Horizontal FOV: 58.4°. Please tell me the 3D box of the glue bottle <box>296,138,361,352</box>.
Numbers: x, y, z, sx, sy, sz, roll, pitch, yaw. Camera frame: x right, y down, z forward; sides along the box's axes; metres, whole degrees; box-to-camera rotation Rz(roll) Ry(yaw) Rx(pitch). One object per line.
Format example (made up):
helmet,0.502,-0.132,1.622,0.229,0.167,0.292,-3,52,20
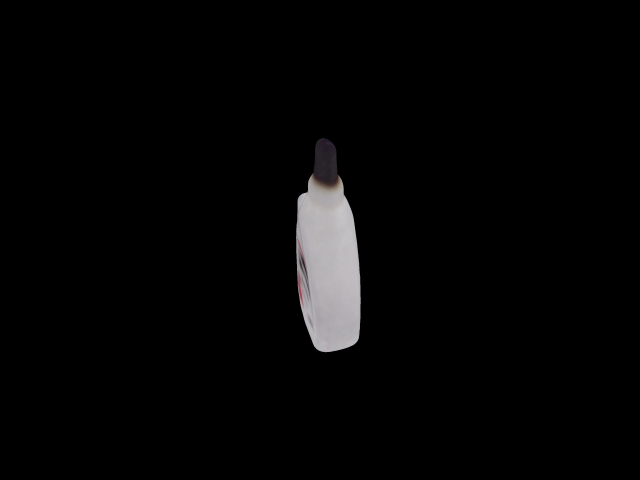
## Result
glue bottle,0.004,0.001,0.400,0.037,0.173,0.078,-13,47,-12
